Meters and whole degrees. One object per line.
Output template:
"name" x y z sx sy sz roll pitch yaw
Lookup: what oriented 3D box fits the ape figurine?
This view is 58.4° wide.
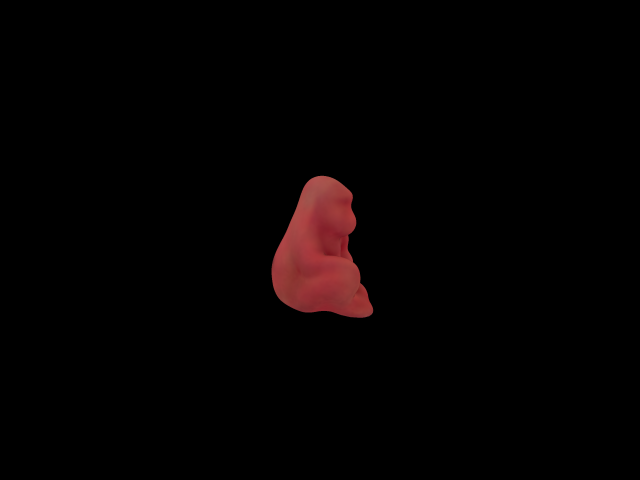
"ape figurine" 0.004 0.001 0.400 0.076 0.092 0.078 6 19 16
